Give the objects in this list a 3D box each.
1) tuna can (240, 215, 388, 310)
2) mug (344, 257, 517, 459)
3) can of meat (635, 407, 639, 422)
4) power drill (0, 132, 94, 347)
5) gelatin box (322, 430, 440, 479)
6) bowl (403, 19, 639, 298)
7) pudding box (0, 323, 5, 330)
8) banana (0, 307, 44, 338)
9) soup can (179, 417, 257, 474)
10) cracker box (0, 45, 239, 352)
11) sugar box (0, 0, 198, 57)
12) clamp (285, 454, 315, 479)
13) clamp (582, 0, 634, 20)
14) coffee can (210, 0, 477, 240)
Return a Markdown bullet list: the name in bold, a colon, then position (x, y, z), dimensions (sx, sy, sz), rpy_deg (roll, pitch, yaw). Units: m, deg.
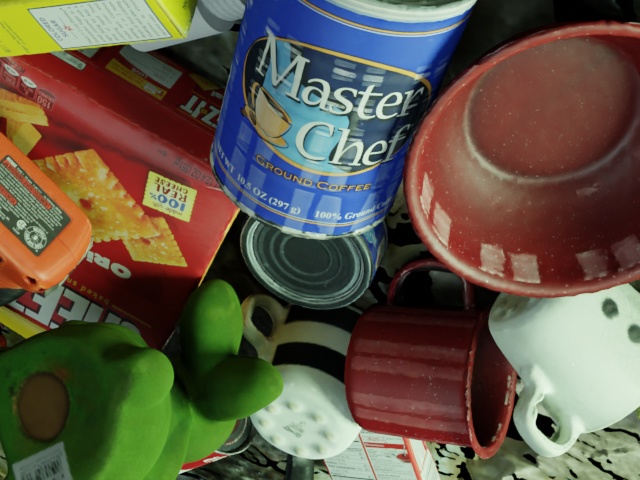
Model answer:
- **tuna can**: position (-0.004, 0.001, 0.643), dimensions (0.086, 0.033, 0.086), rpy_deg (12, 132, 13)
- **mug**: position (0.066, 0.068, 0.642), dimensions (0.082, 0.093, 0.117), rpy_deg (3, 99, 27)
- **can of meat**: position (0.242, 0.099, 0.606), dimensions (0.102, 0.057, 0.084), rpy_deg (45, 133, -16)
- **power drill**: position (-0.233, -0.003, 0.629), dimensions (0.184, 0.057, 0.188), rpy_deg (45, 137, -16)
- **gelatin box**: position (0.039, 0.149, 0.755), dimensions (0.073, 0.030, 0.089), rpy_deg (-1, 128, 26)
- **bowl**: position (0.118, -0.047, 0.517), dimensions (0.162, 0.055, 0.162), rpy_deg (-1, 131, -1)
- **pudding box**: position (-0.303, 0.047, 0.808), dimensions (0.114, 0.039, 0.090), rpy_deg (-14, 122, 32)
- **banana**: position (-0.186, 0.062, 0.761), dimensions (0.198, 0.037, 0.070), rpy_deg (30, 161, 8)
- **soup can**: position (-0.103, 0.135, 0.777), dimensions (0.102, 0.068, 0.068), rpy_deg (-28, 114, 38)
- **cracker box**: position (-0.138, -0.023, 0.654), dimensions (0.164, 0.072, 0.214), rpy_deg (30, 134, -3)
- **sugar box**: position (-0.140, -0.141, 0.535), dimensions (0.176, 0.093, 0.048), rpy_deg (0, 151, 22)
- **clamp**: position (-0.024, 0.221, 0.815), dimensions (0.165, 0.036, 0.209), rpy_deg (-30, 128, 26)
- **clamp**: position (0.091, -0.167, 0.456), dimensions (0.171, 0.039, 0.120), rpy_deg (24, 129, 6)
- **coffee can**: position (0.009, -0.084, 0.517), dimensions (0.103, 0.102, 0.140), rpy_deg (23, 134, 3)
